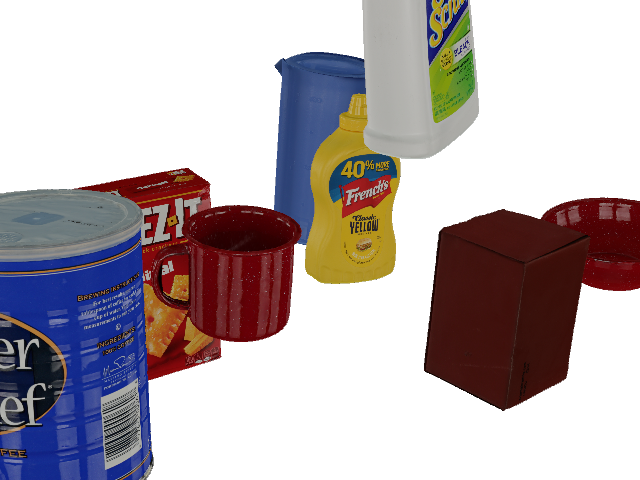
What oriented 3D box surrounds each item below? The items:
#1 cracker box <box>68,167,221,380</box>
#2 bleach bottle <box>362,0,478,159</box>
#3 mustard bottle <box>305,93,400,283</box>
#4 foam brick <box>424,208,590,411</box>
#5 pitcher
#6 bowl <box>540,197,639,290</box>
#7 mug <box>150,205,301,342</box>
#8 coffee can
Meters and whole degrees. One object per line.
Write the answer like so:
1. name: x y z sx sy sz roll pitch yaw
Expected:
1. cracker box: -0.195 0.044 1.145 0.163 0.214 0.072 -14 25 -28
2. bleach bottle: 0.066 -0.193 0.776 0.068 0.251 0.102 15 37 34
3. mustard bottle: 0.036 -0.054 1.093 0.096 0.192 0.058 -6 20 -25
4. foam brick: 0.087 0.031 0.509 0.052 0.078 0.051 -16 30 -41
5. pitcher: 0.012 -0.117 1.399 0.144 0.243 0.149 0 23 -18
6. bowl: 0.318 0.009 1.159 0.162 0.055 0.162 -2 27 1
7. mug: -0.075 0.028 0.838 0.117 0.081 0.093 -4 25 -16
8. coffee can: -0.139 0.054 0.543 0.103 0.140 0.103 0 17 0
